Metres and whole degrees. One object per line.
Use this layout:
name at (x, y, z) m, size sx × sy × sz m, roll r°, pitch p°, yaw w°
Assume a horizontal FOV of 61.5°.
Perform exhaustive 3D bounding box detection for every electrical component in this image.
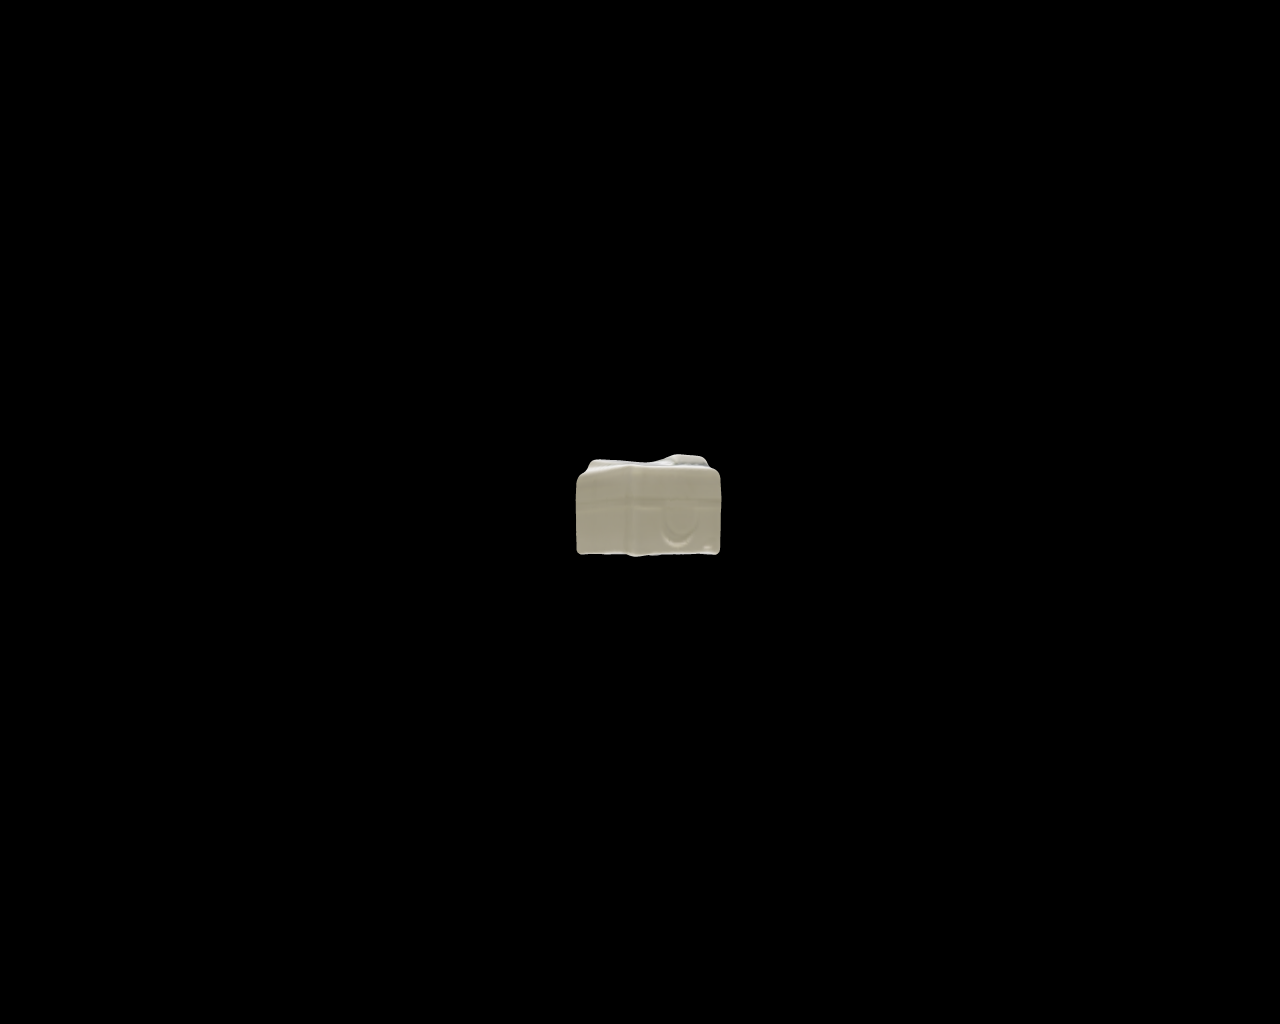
electrical component at (0.001, -0.003, 0.650) m, size 0.062 × 0.061 × 0.096 m, roll 1°, pitch -2°, yaw -28°
